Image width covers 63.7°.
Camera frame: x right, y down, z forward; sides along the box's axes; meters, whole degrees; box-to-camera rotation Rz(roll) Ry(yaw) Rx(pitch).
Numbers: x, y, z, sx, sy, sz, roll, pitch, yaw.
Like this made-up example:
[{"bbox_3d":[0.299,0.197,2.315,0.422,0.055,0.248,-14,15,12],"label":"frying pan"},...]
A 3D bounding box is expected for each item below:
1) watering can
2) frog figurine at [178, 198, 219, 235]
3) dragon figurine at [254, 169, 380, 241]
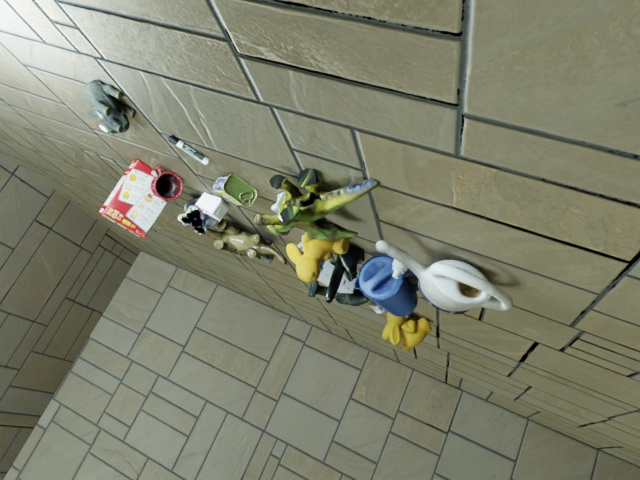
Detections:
[{"bbox_3d":[0.292,0.094,1.263,0.348,0.105,0.221,24,-15,7],"label":"watering can"},{"bbox_3d":[-0.412,-0.095,1.827,0.137,0.121,0.161,11,18,10],"label":"frog figurine"},{"bbox_3d":[0.004,-0.062,1.233,0.409,0.124,0.240,-2,-20,34],"label":"dragon figurine"}]
